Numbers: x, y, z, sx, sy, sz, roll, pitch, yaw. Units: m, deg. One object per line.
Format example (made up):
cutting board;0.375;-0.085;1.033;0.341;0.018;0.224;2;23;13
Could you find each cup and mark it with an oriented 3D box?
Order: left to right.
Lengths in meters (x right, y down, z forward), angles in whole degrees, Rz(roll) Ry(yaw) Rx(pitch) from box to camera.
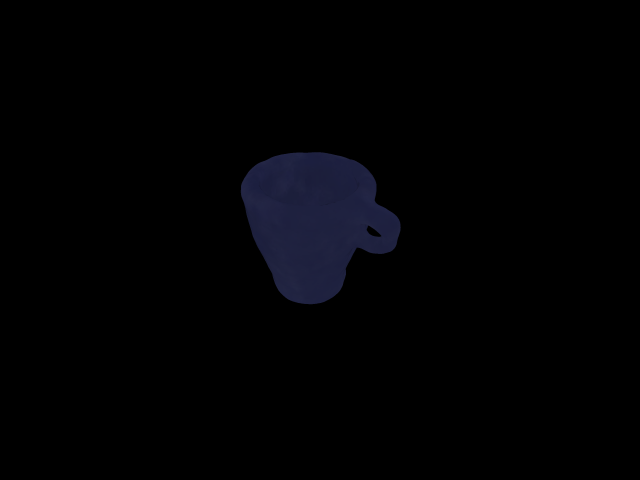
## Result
cup;0.004;0.001;0.400;0.117;0.095;0.092;24;41;31
